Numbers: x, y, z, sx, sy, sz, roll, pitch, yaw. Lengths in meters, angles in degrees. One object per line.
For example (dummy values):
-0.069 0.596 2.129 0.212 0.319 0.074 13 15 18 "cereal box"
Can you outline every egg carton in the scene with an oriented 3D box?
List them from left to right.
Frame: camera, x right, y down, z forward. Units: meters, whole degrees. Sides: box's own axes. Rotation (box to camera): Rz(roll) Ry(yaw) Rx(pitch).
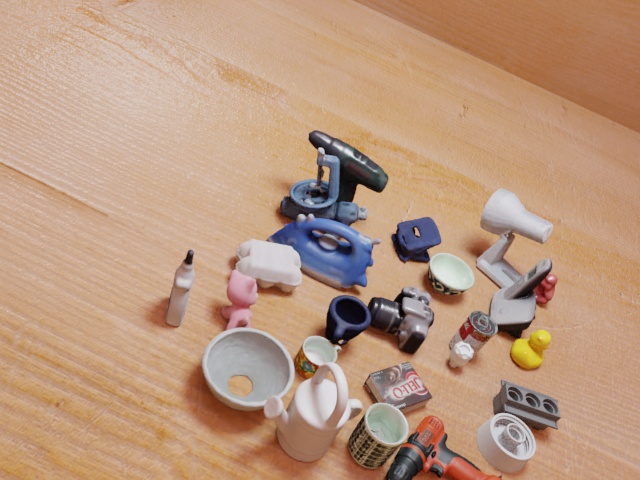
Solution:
-0.113 0.057 1.261 0.150 0.069 0.107 10 41 -17 "egg carton"

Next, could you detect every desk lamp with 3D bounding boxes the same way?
0.507 -0.003 1.530 0.118 0.213 0.202 -22 58 -42 "desk lamp"

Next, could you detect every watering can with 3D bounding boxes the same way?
-0.006 0.286 0.962 0.173 0.194 0.100 -17 54 -39 "watering can"

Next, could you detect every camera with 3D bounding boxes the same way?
0.176 0.158 1.271 0.137 0.101 0.143 20 39 -5 "camera"

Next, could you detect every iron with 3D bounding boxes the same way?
0.012 0.005 1.326 0.258 0.141 0.119 23 39 -1 "iron"

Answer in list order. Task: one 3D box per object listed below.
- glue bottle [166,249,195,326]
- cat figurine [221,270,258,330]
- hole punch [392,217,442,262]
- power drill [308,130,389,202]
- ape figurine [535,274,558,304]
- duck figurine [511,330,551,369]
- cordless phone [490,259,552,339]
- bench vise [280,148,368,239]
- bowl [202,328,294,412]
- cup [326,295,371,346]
-0.258 0.082 1.077 0.037 0.173 0.078 12 41 -14 "glue bottle"
-0.154 0.126 1.125 0.067 0.117 0.127 9 42 -18 "cat figurine"
0.252 -0.005 1.499 0.101 0.091 0.108 6 43 -21 "hole punch"
0.049 -0.155 1.469 0.229 0.208 0.075 22 39 -3 "power drill"
0.597 0.125 1.529 0.076 0.092 0.077 0 45 -27 "ape figurine"
0.505 0.249 1.348 0.105 0.086 0.077 -19 56 -40 "duck figurine"
0.497 0.135 1.393 0.094 0.185 0.148 25 39 1 "cordless phone"
0.025 -0.122 1.412 0.208 0.219 0.121 8 42 -19 "bench vise"
-0.135 0.245 1.036 0.168 0.074 0.167 14 40 -12 "bowl"
0.044 0.183 1.180 0.091 0.095 0.118 29 39 6 "cup"
